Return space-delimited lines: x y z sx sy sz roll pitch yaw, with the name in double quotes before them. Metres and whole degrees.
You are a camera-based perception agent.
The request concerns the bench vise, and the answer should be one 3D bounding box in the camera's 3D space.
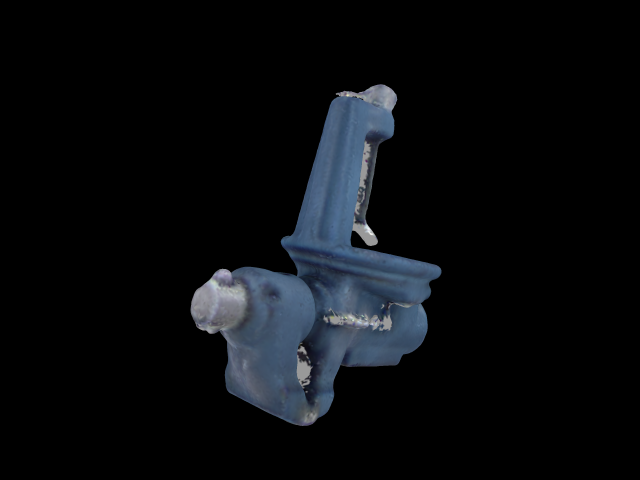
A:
"bench vise" 0.014 0.002 0.395 0.121 0.220 0.208 5 12 25
